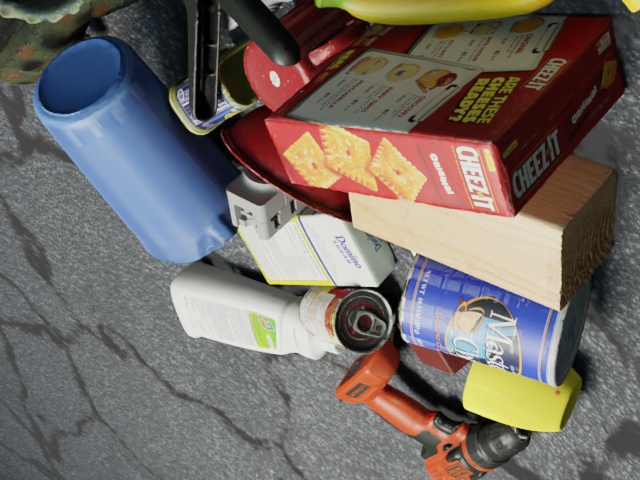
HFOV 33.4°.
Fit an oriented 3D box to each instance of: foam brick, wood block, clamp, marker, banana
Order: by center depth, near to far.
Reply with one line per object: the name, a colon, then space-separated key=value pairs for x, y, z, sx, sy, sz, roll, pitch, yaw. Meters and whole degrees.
banana: x=0.095 y=-0.179 z=0.797 sx=0.198 sy=0.069 sz=0.037 roll=3 pitch=111 yaw=34
clamp: x=-0.084 y=-0.212 z=0.872 sx=0.165 sy=0.036 sz=0.210 roll=-7 pitch=97 yaw=55
wood block: x=0.132 y=-0.034 z=0.891 sx=0.206 sy=0.090 sz=0.090 roll=24 pitch=141 yaw=33
foam brick: x=0.123 y=0.093 z=1.058 sx=0.051 sy=0.053 sz=0.078 roll=57 pitch=166 yaw=-13
marker: x=0.073 y=0.099 z=1.174 sx=0.020 sy=0.020 sz=0.121 roll=31 pitch=145 yaw=24

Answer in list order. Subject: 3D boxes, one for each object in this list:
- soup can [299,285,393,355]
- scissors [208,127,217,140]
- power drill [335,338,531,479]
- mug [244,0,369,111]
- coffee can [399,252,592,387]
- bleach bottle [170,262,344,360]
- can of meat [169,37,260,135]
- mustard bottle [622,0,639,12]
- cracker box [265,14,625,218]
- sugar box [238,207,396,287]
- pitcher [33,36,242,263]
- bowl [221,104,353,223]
soup can: x=0.026 y=0.082 z=1.143 sx=0.068 sy=0.068 sz=0.102 roll=56 pitch=163 yaw=-15
scissors: x=-0.130 y=-0.063 z=1.237 sx=0.096 sy=0.016 sz=0.202 roll=49 pitch=148 yaw=-6
power drill: x=0.120 y=0.189 z=1.163 sx=0.187 sy=0.057 sz=0.185 roll=39 pitch=146 yaw=-2
mug: x=-0.005 y=-0.160 z=0.920 sx=0.117 sy=0.081 sz=0.093 roll=-11 pitch=117 yaw=54
coffee can: x=0.153 y=0.059 z=0.932 sx=0.140 sy=0.102 sz=0.103 roll=15 pitch=138 yaw=24
bleach bottle: x=-0.069 y=0.099 z=1.302 sx=0.251 sy=0.068 sz=0.102 roll=15 pitch=136 yaw=38
can of meat: x=-0.078 y=-0.152 z=0.999 sx=0.084 sy=0.102 sz=0.057 roll=-17 pitch=111 yaw=53
mustard bottle: x=0.166 y=-0.215 z=0.680 sx=0.191 sy=0.058 sz=0.096 roll=48 pitch=148 yaw=-2
cracker box: x=0.091 y=-0.100 z=0.796 sx=0.214 sy=0.164 sz=0.072 roll=13 pitch=137 yaw=43
sugar box: x=-0.007 y=0.001 z=1.137 sx=0.177 sy=0.048 sz=0.093 roll=-2 pitch=124 yaw=46
pitcher: x=-0.185 y=-0.094 z=1.074 sx=0.149 sy=0.145 sz=0.242 roll=-8 pitch=147 yaw=19
bowl: x=-0.009 y=-0.083 z=0.985 sx=0.162 sy=0.161 sz=0.055 roll=37 pitch=108 yaw=15
